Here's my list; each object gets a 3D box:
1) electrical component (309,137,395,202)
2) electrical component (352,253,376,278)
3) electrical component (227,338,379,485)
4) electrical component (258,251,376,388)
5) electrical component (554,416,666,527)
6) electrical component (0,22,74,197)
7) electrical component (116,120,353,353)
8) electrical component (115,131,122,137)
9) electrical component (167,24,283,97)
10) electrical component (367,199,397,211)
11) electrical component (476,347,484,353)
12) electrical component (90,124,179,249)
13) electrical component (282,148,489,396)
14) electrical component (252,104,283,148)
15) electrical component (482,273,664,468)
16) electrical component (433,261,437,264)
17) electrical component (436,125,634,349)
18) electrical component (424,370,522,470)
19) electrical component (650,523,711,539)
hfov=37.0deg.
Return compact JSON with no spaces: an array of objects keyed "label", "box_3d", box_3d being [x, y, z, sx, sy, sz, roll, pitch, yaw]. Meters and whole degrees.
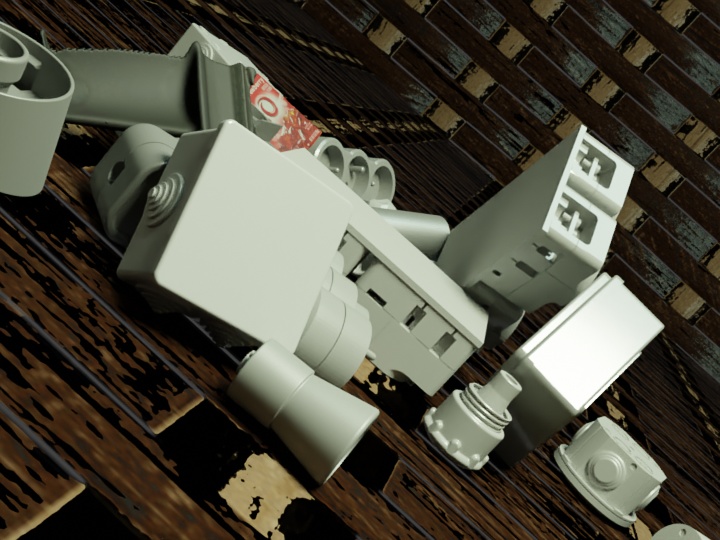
[{"label":"electrical component","box_3d":[-0.033,-0.088,0.987,0.074,0.052,0.138,9,-2,32]},{"label":"electrical component","box_3d":[0.017,-0.004,0.879,0.046,0.040,0.040,38,11,-45]},{"label":"electrical component","box_3d":[-0.029,0.063,0.504,0.065,0.044,0.044,38,12,7]},{"label":"electrical component","box_3d":[-0.020,0.028,0.624,0.074,0.052,0.138,36,13,-24]},{"label":"electrical component","box_3d":[0.196,0.157,0.842,0.080,0.051,0.080,39,13,-11]},{"label":"electrical component","box_3d":[-0.190,-0.085,0.522,0.099,0.064,0.099,27,23,-12]},{"label":"electrical component","box_3d":[-0.063,-0.015,0.541,0.100,0.099,0.048,33,-19,-35]},{"label":"electrical component","box_3d":[-0.114,-0.092,0.720,0.099,0.064,0.099,39,12,-10]},{"label":"electrical component","box_3d":[-0.127,-0.178,1.015,0.100,0.048,0.099,25,21,-54]},{"label":"electrical component","box_3d":[0.020,-0.030,0.971,0.043,0.043,0.062,21,41,-58]},{"label":"electrical component","box_3d":[0.113,0.035,0.948,0.044,0.077,0.079,42,13,0]},{"label":"electrical component","box_3d":[-0.098,-0.035,0.596,0.095,0.053,0.059,32,15,-38]},{"label":"electrical component","box_3d":[0.000,0.000,0.762,0.186,0.060,0.105,42,12,1]},{"label":"electrical component","box_3d":[-0.099,-0.099,0.791,0.081,0.063,0.042,44,14,12]},{"label":"electrical component","box_3d":[0.137,0.070,0.738,0.056,0.109,0.108,47,-32,11]},{"label":"electrical component","box_3d":[0.064,0.014,0.958,0.044,0.044,0.065,44,8,9]},{"label":"electrical component","box_3d":[0.125,-0.014,0.834,0.060,0.186,0.105,34,55,-11]},{"label":"electrical component","box_3d":[0.074,0.090,0.672,0.048,0.062,0.048,39,12,-10]},{"label":"electrical component","box_3d":[0.229,0.222,0.714,0.074,0.052,0.138,34,15,-28]}]
